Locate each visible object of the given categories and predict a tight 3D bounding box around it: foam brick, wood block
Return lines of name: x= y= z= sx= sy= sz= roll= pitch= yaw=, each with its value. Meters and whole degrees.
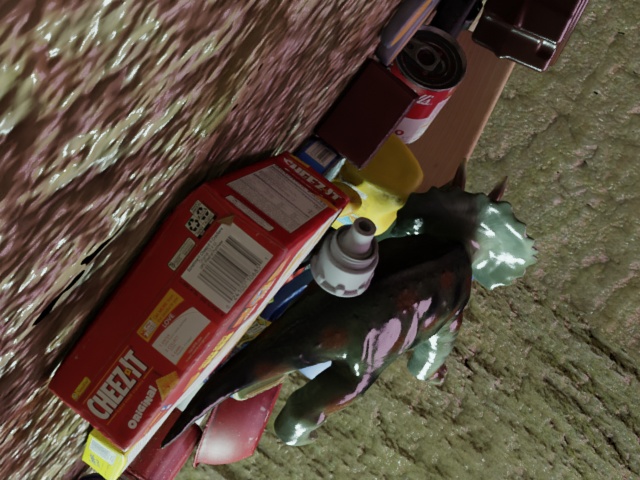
foam brick: x=0.041 y=-0.106 z=0.898 sx=0.078 sy=0.051 sz=0.053 roll=-52 pitch=177 yaw=14
wood block: x=0.136 y=-0.130 z=1.203 sx=0.206 sy=0.091 sz=0.090 roll=-65 pitch=175 yaw=5

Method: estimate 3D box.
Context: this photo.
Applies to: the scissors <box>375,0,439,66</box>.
scissors: x=0.105 y=-0.220 z=0.840 sx=0.202 sy=0.016 sz=0.096 roll=-53 pitch=176 yaw=20

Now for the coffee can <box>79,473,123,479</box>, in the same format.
coffee can: x=-0.259 y=0.329 z=1.141 sx=0.103 sy=0.103 sz=0.140 roll=-53 pitch=176 yaw=28

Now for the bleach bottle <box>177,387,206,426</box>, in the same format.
bleach bottle: x=-0.134 y=0.152 z=1.269 sx=0.251 sy=0.068 sz=0.102 roll=-54 pitch=176 yaw=17

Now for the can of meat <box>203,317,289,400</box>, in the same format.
can of meat: x=-0.079 y=0.098 z=0.968 sx=0.101 sy=0.084 sz=0.057 roll=-15 pitch=125 yaw=-60

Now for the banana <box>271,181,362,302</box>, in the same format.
banana: x=-0.016 y=-0.013 z=1.022 sx=0.037 sy=0.070 sz=0.198 roll=-13 pitch=157 yaw=-34

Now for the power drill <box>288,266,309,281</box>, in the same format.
power drill: x=-0.041 y=0.042 z=1.347 sx=0.185 sy=0.057 sz=0.187 roll=-57 pitch=173 yaw=34

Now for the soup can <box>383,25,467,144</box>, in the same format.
soup can: x=0.083 y=-0.139 z=0.973 sx=0.068 sy=0.068 sz=0.102 roll=-49 pitch=177 yaw=-29

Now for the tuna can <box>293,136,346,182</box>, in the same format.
tuna can: x=-0.017 y=-0.047 z=0.913 sx=0.086 sy=0.034 sz=0.086 roll=-51 pitch=177 yaw=-5

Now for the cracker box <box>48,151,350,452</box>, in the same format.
cracker box: x=-0.071 y=0.028 z=0.711 sx=0.164 sy=0.072 sz=0.213 roll=-51 pitch=178 yaw=15

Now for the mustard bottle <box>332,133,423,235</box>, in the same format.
mustard bottle: x=0.036 y=-0.050 z=1.043 sx=0.058 sy=0.096 sz=0.192 roll=-52 pitch=177 yaw=-19

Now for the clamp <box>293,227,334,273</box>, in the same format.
clamp: x=-0.018 y=0.010 z=1.146 sx=0.120 sy=0.039 sz=0.171 roll=-34 pitch=178 yaw=35

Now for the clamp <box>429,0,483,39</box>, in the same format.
clamp: x=0.137 y=-0.227 z=1.009 sx=0.164 sy=0.036 sz=0.210 roll=-57 pitch=177 yaw=-6

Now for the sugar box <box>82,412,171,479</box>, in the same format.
sugar box: x=-0.158 y=0.147 z=1.041 sx=0.176 sy=0.048 sz=0.093 roll=-53 pitch=178 yaw=-31

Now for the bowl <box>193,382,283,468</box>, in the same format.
bowl: x=-0.082 y=0.182 z=1.164 sx=0.162 sy=0.055 sz=0.162 roll=24 pitch=88 yaw=-87

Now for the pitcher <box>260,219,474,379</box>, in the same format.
pitcher: x=0.055 y=0.055 z=1.170 sx=0.149 sy=0.145 sz=0.243 roll=-45 pitch=180 yaw=-45

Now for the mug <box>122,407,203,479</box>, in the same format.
mug: x=-0.182 y=0.208 z=1.119 sx=0.081 sy=0.093 sz=0.117 roll=-55 pitch=142 yaw=-19
